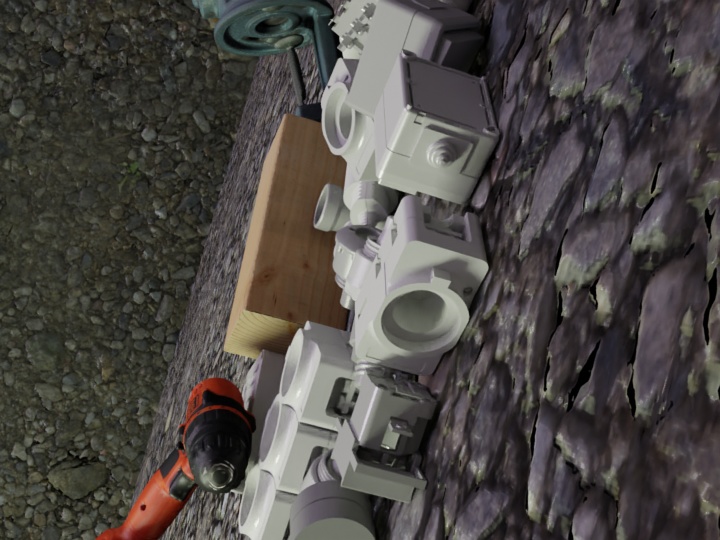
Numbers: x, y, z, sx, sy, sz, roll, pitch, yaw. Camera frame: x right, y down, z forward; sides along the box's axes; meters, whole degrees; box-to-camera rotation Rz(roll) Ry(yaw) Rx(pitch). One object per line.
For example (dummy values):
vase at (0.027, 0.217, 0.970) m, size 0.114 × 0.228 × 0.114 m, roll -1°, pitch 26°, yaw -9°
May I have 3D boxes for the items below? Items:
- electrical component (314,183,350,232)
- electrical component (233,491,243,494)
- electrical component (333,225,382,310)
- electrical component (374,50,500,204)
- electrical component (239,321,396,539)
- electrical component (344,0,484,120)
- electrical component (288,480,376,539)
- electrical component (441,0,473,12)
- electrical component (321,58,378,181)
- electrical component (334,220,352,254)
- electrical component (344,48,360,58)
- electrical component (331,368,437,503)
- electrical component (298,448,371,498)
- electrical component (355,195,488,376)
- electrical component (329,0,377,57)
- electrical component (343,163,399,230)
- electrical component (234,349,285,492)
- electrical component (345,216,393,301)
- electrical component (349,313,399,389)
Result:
electrical component at (-0.012, -0.049, 0.918) m, size 0.040 × 0.046 × 0.040 m, roll -164°, pitch 90°, yaw -77°
electrical component at (-0.110, 0.178, 1.071) m, size 0.043 × 0.043 × 0.081 m, roll -97°, pitch 26°, yaw -61°
electrical component at (0.000, 0.000, 0.812) m, size 0.048 × 0.048 × 0.062 m, roll -97°, pitch 19°, yaw -61°
electrical component at (0.045, -0.084, 0.673) m, size 0.096 × 0.062 × 0.061 m, roll -91°, pitch 21°, yaw -54°
electrical component at (-0.034, 0.121, 0.763) m, size 0.089 × 0.062 × 0.150 m, roll -123°, pitch 51°, yaw -74°
electrical component at (0.038, -0.136, 0.744) m, size 0.062 × 0.061 × 0.096 m, roll -24°, pitch -41°, yaw -55°
electrical component at (-0.030, 0.204, 0.657) m, size 0.073 × 0.052 × 0.138 m, roll -99°, pitch 28°, yaw -64°
electrical component at (0.058, -0.208, 0.817) m, size 0.079 × 0.044 × 0.077 m, roll -85°, pitch 16°, yaw -45°
electrical component at (0.008, -0.114, 0.818) m, size 0.050 × 0.056 × 0.089 m, roll -62°, pitch 41°, yaw 43°
electrical component at (-0.002, -0.025, 0.874) m, size 0.061 × 0.035 × 0.035 m, roll -83°, pitch 15°, yaw -49°
electrical component at (-0.008, -0.238, 1.165) m, size 0.065 × 0.044 × 0.044 m, roll 111°, pitch 168°, yaw -45°
electrical component at (0.015, 0.094, 0.627) m, size 0.081 × 0.042 × 0.063 m, roll -133°, pitch 61°, yaw -76°
electrical component at (-0.012, 0.134, 0.691) m, size 0.043 × 0.043 × 0.062 m, roll -92°, pitch 23°, yaw -55°
electrical component at (0.034, 0.013, 0.625) m, size 0.055 × 0.050 × 0.089 m, roll -91°, pitch 21°, yaw -54°
electrical component at (0.020, -0.222, 0.933) m, size 0.078 × 0.063 × 0.121 m, roll -52°, pitch 8°, yaw -13°
electrical component at (0.009, -0.063, 0.850) m, size 0.043 × 0.043 × 0.081 m, roll 120°, pitch 161°, yaw -48°
electrical component at (-0.074, 0.135, 0.931) m, size 0.078 × 0.057 × 0.113 m, roll 126°, pitch 157°, yaw -58°
electrical component at (0.017, -0.006, 0.740) m, size 0.043 × 0.043 × 0.062 m, roll -117°, pitch 45°, yaw -73°
electrical component at (0.013, 0.050, 0.694) m, size 0.040 × 0.040 × 0.078 m, roll 139°, pitch 145°, yaw -68°
